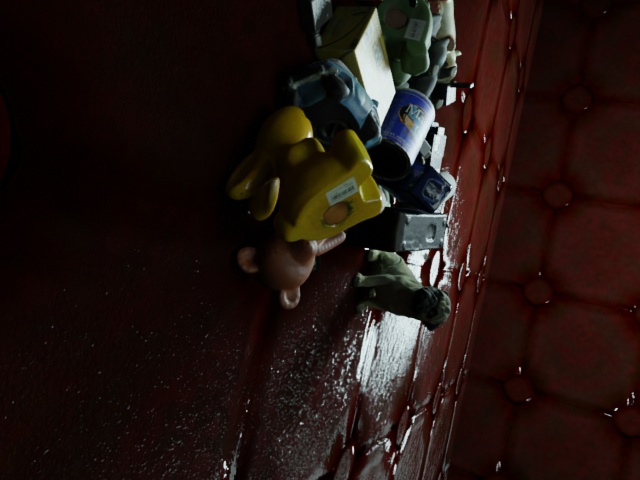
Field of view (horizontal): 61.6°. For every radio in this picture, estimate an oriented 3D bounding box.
[{"bbox_3d":[0.133,-0.022,0.976,0.229,0.131,0.073,-5,103,-57],"label":"radio"}]

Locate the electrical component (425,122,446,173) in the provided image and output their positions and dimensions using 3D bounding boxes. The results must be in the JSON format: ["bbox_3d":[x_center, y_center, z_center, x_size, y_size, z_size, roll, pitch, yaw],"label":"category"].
[{"bbox_3d":[0.251,-0.210,1.259,0.115,0.058,0.134,-16,115,-64],"label":"electrical component"}]

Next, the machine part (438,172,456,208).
[{"bbox_3d":[0.281,-0.118,1.336,0.243,0.079,0.079,-33,130,-58],"label":"machine part"}]

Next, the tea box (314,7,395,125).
[{"bbox_3d":[0.058,-0.255,0.820,0.098,0.068,0.169,-65,153,-26],"label":"tea box"}]

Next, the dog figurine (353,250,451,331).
[{"bbox_3d":[0.183,0.094,1.087,0.121,0.191,0.172,75,34,-44],"label":"dog figurine"}]

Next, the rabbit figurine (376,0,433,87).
[{"bbox_3d":[0.127,-0.339,0.919,0.170,0.121,0.159,69,29,-77],"label":"rabbit figurine"}]

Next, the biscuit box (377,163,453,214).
[{"bbox_3d":[0.171,-0.102,0.991,0.063,0.059,0.203,-51,-165,2],"label":"biscuit box"}]

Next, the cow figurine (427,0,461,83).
[{"bbox_3d":[0.245,-0.424,1.118,0.127,0.086,0.194,-67,147,-58],"label":"cow figurine"}]

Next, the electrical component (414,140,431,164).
[{"bbox_3d":[0.193,-0.199,1.122,0.045,0.078,0.102,-51,146,5],"label":"electrical component"}]

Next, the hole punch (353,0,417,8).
[{"bbox_3d":[0.102,-0.425,0.797,0.142,0.116,0.092,76,27,-43],"label":"hole punch"}]

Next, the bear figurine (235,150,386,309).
[{"bbox_3d":[-0.014,-0.015,0.713,0.120,0.132,0.196,47,43,-14],"label":"bear figurine"}]

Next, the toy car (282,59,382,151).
[{"bbox_3d":[0.014,-0.191,0.738,0.161,0.109,0.103,44,37,-48],"label":"toy car"}]

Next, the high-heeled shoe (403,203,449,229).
[{"bbox_3d":[0.181,-0.076,1.196,0.248,0.145,0.086,51,41,-22],"label":"high-heeled shoe"}]

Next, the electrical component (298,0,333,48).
[{"bbox_3d":[-0.004,-0.311,0.721,0.063,0.021,0.093,-55,146,-41],"label":"electrical component"}]

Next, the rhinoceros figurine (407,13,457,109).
[{"bbox_3d":[0.203,-0.341,1.047,0.073,0.112,0.190,-17,134,-29],"label":"rhinoceros figurine"}]

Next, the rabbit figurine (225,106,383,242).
[{"bbox_3d":[-0.027,-0.082,0.643,0.162,0.173,0.121,-33,151,8],"label":"rabbit figurine"}]

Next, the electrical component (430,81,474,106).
[{"bbox_3d":[0.277,-0.327,1.191,0.075,0.119,0.047,-42,136,-56],"label":"electrical component"}]

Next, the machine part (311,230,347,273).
[{"bbox_3d":[-0.002,-0.003,0.841,0.139,0.039,0.084,-46,131,-46],"label":"machine part"}]
